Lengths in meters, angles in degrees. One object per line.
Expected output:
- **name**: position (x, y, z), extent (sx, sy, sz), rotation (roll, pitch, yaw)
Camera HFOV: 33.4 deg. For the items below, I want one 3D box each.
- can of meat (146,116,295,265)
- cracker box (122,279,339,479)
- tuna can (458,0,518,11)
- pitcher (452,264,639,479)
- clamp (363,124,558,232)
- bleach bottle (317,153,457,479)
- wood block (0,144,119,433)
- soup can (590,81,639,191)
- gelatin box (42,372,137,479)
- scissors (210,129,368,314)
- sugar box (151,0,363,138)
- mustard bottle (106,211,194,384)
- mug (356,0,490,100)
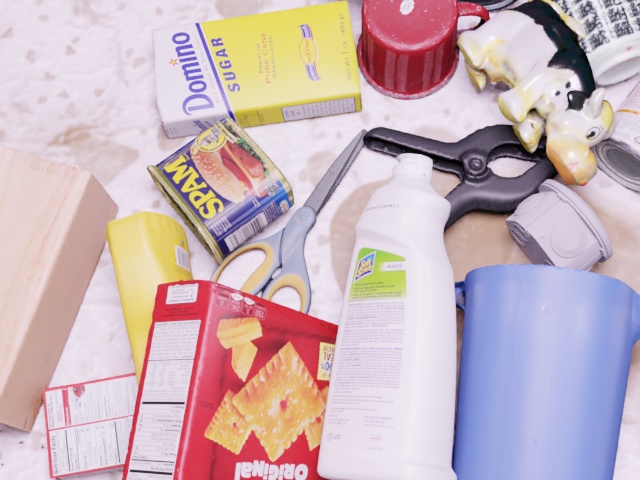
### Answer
- **can of meat**: position (-0.082, -0.044, 0.895), extent (0.084, 0.057, 0.102), rotation (-36, 62, -9)
- **cracker box**: position (-0.056, 0.152, 0.782), extent (0.072, 0.164, 0.213), rotation (-8, 67, 42)
- **tuna can**: position (0.136, -0.232, 0.928), extent (0.086, 0.086, 0.034), rotation (6, 75, 5)
- **pitcher**: position (0.150, 0.144, 0.798), extent (0.144, 0.149, 0.243), rotation (16, 76, -25)
- **clamp**: position (0.125, -0.046, 0.896), extent (0.171, 0.039, 0.120), rotation (-5, 73, 2)
- **bleach bottle**: position (0.062, 0.056, 0.795), extent (0.103, 0.068, 0.251), rotation (-4, 71, 40)
- **wood block**: position (-0.251, 0.040, 0.868), extent (0.090, 0.091, 0.206), rotation (16, 75, 9)
- **soup can**: position (0.281, -0.098, 0.887), extent (0.068, 0.068, 0.102), rotation (38, 79, 13)
- **gelatin box**: position (-0.176, 0.150, 0.862), extent (0.089, 0.030, 0.073), rotation (-11, 74, 1)
- **scissors**: position (-0.006, 0.001, 0.903), extent (0.201, 0.016, 0.096), rotation (-40, 77, -8)
- **sugar box**: position (-0.056, -0.150, 0.937), extent (0.176, 0.048, 0.093), rotation (-8, 73, 0)
- **mustard bottle**: position (-0.120, 0.078, 0.844), extent (0.058, 0.096, 0.191), rotation (-17, 73, 7)
- **mug**: position (0.088, -0.181, 0.918), extent (0.117, 0.081, 0.093), rotation (-5, 73, 2)
